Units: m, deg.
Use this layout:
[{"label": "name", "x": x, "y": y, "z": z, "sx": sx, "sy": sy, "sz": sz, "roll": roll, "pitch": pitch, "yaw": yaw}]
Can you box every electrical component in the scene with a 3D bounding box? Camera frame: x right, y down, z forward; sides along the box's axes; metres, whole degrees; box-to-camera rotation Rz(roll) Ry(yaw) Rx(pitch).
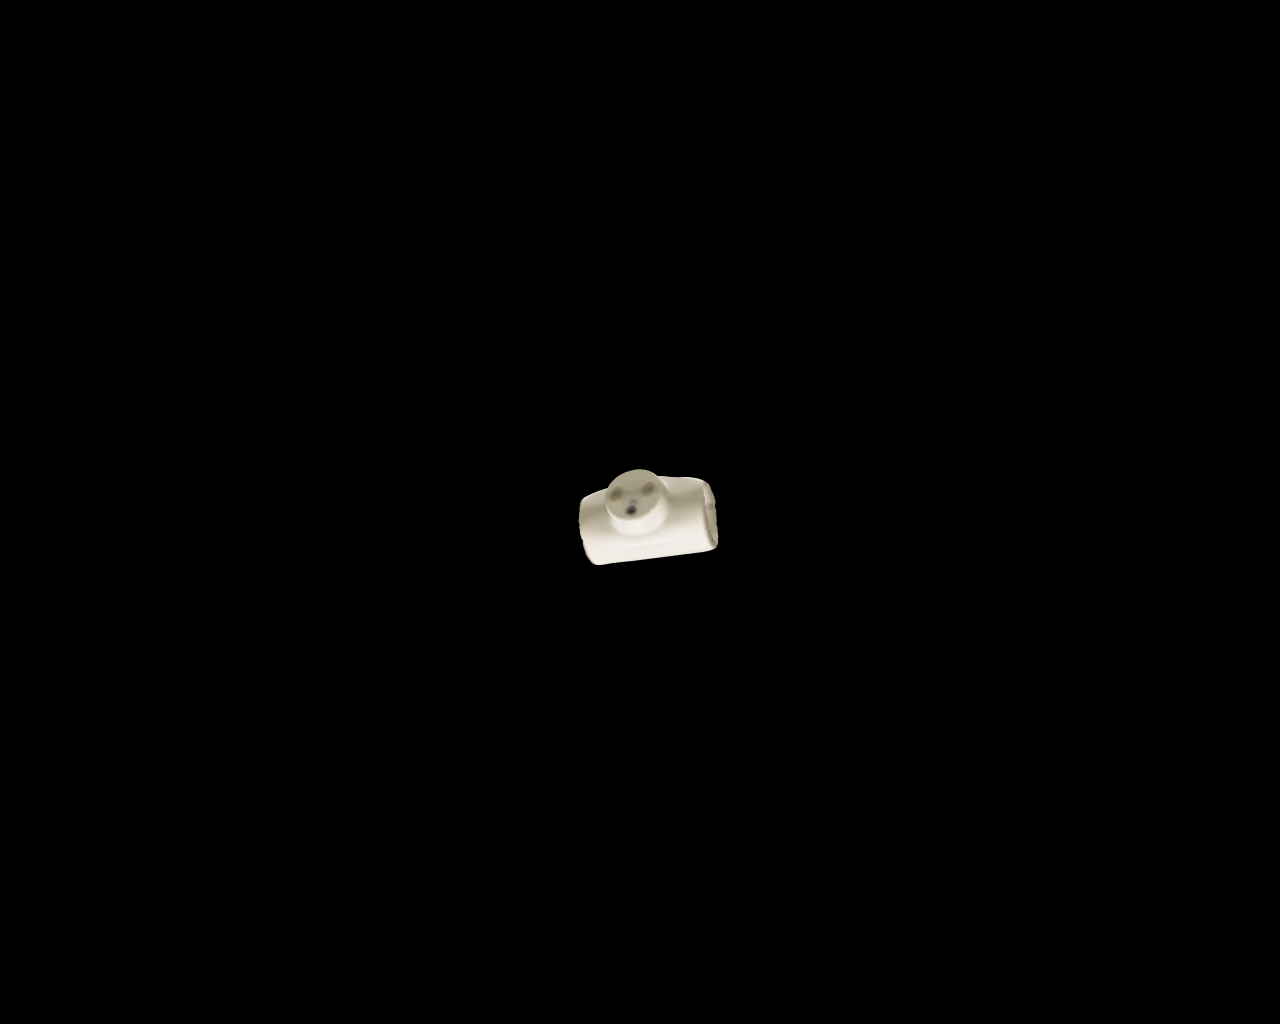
[{"label": "electrical component", "x": 0.001, "y": -0.003, "z": 0.650, "sx": 0.077, "sy": 0.043, "sz": 0.079, "roll": -8, "pitch": -32, "yaw": 14}]
